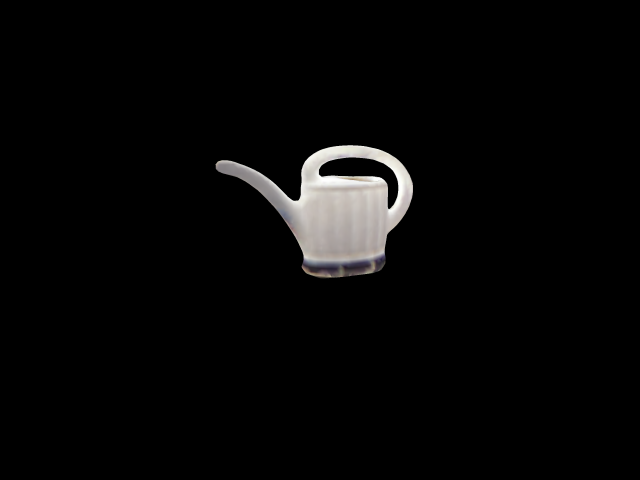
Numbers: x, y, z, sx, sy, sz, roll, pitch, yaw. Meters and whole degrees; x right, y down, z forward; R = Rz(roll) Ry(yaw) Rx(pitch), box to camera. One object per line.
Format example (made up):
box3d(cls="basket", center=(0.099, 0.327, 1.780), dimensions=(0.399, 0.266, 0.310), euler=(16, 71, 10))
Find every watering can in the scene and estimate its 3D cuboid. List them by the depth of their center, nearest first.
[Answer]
box3d(cls="watering can", center=(0.003, -0.043, 0.850), dimensions=(0.348, 0.222, 0.104), euler=(-5, 11, -23))
